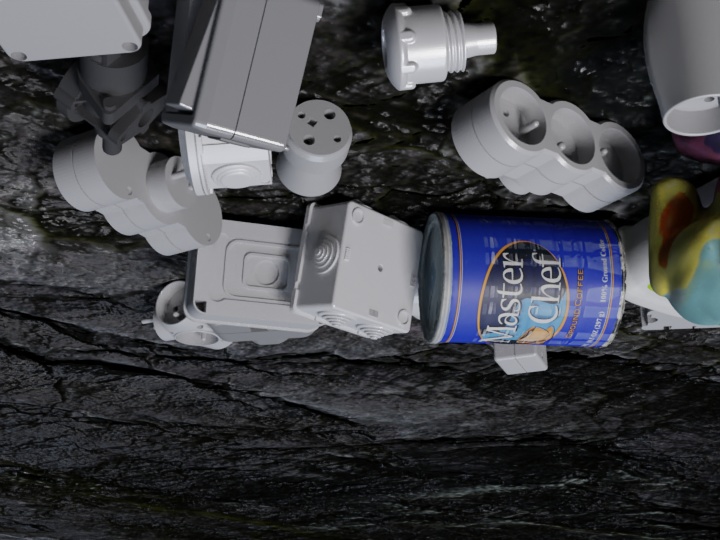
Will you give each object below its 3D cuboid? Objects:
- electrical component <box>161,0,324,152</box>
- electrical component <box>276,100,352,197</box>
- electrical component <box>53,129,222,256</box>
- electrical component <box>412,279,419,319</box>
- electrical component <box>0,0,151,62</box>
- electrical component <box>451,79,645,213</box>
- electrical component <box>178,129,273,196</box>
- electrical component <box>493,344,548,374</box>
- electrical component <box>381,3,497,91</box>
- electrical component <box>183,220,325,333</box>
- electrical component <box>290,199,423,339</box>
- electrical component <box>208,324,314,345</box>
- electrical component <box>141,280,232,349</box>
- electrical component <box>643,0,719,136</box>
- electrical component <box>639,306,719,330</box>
[{"bbox_3d":[-0.065,-0.115,0.564,0.061,0.096,0.062,12,-177,-28],"label":"electrical component"},{"bbox_3d":[-0.030,-0.080,0.704,0.045,0.045,0.055,3,157,-9],"label":"electrical component"},{"bbox_3d":[-0.138,-0.057,0.747,0.074,0.052,0.138,-13,154,27],"label":"electrical component"},{"bbox_3d":[0.060,0.021,0.947,0.077,0.043,0.079,0,157,-1],"label":"electrical component"},{"bbox_3d":[-0.150,-0.154,0.509,0.078,0.057,0.113,-3,157,7],"label":"electrical component"},{"bbox_3d":[0.114,-0.074,0.710,0.138,0.052,0.074,15,153,-32],"label":"electrical component"},{"bbox_3d":[-0.081,-0.086,0.645,0.051,0.080,0.080,-5,158,-3],"label":"electrical component"},{"bbox_3d":[0.158,0.043,0.950,0.076,0.083,0.047,-9,156,19],"label":"electrical component"},{"bbox_3d":[0.044,-0.126,0.597,0.062,0.048,0.048,-6,158,-3],"label":"electrical component"},{"bbox_3d":[-0.080,0.006,0.857,0.113,0.078,0.057,7,170,-16],"label":"electrical component"},{"bbox_3d":[0.000,0.000,0.829,0.100,0.099,0.048,21,162,-41],"label":"electrical component"},{"bbox_3d":[-0.087,0.031,0.957,0.095,0.053,0.059,-4,157,9],"label":"electrical component"},{"bbox_3d":[-0.166,0.046,1.003,0.079,0.044,0.077,-10,156,24],"label":"electrical component"},{"bbox_3d":[0.192,-0.111,0.590,0.043,0.077,0.079,-18,152,37],"label":"electrical component"},{"bbox_3d":[0.287,0.016,0.922,0.089,0.055,0.050,-2,157,5],"label":"electrical component"}]
